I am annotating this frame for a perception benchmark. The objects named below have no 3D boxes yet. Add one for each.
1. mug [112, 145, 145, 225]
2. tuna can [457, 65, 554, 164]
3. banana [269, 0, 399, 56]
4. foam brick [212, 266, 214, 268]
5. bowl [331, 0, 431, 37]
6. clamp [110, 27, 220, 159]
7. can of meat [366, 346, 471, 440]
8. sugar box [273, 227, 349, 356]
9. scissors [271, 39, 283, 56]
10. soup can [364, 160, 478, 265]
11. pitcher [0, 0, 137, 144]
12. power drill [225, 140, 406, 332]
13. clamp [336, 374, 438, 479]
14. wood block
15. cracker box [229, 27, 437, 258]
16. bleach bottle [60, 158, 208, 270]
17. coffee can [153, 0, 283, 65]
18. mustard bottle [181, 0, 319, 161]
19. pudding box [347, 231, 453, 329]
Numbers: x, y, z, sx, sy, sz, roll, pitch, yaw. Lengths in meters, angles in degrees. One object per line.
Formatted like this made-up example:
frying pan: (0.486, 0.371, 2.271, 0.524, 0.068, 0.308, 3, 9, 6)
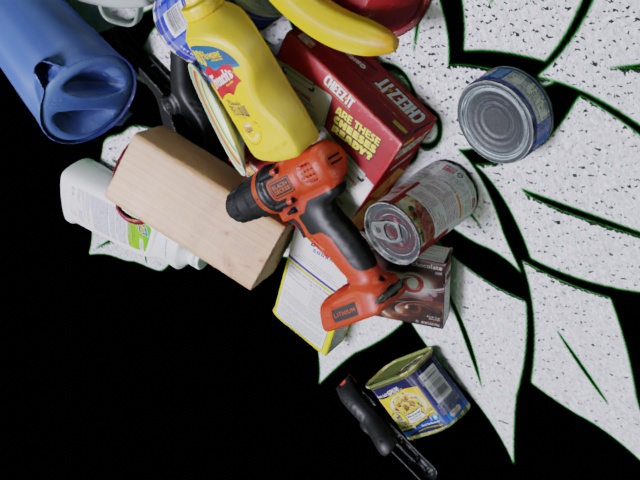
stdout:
mug: (-0.212, -0.070, 1.362, 0.082, 0.117, 0.093, 32, 165, 20)
tuna can: (0.168, -0.113, 0.975, 0.086, 0.033, 0.086, 28, 136, 31)
banana: (-0.010, -0.227, 0.984, 0.198, 0.037, 0.070, 48, 144, 9)
foam brick: (-0.119, -0.011, 1.355, 0.051, 0.052, 0.078, 51, 142, 4)
bowl: (0.027, -0.256, 1.000, 0.162, 0.055, 0.162, 29, 137, 30)
clamp: (-0.168, -0.175, 1.288, 0.165, 0.036, 0.210, -5, 115, 56)
can of meat: (0.115, 0.181, 1.246, 0.084, 0.057, 0.102, 54, 144, -3)
sugar box: (0.003, 0.050, 1.275, 0.093, 0.048, 0.176, 38, 137, 18)
scissors: (-0.056, -0.180, 1.184, 0.202, 0.016, 0.096, -1, 119, 48)
soup can: (0.101, -0.029, 1.057, 0.069, 0.102, 0.068, 28, 136, 31)
pitcher: (-0.341, -0.239, 1.349, 0.243, 0.144, 0.149, 48, 146, 28)
power drill: (-0.007, 0.001, 1.116, 0.185, 0.057, 0.187, -23, 101, 51)
clamp: (0.067, 0.222, 1.296, 0.172, 0.039, 0.120, 43, 175, 37)
wood block: (-0.134, -0.042, 1.255, 0.206, 0.090, 0.090, 32, 109, 7)
cracker box: (0.008, -0.105, 1.127, 0.164, 0.072, 0.214, 45, 142, 11)
bleach bottle: (-0.253, -0.021, 1.487, 0.251, 0.068, 0.103, 29, 137, 26)
coffee can: (-0.095, -0.252, 1.097, 0.141, 0.102, 0.103, -22, 101, 53)
mustard bottle: (-0.078, -0.167, 1.031, 0.096, 0.058, 0.191, 15, 141, 57)
pudding box: (0.085, 0.043, 1.156, 0.113, 0.039, 0.090, 9, 129, 15)
